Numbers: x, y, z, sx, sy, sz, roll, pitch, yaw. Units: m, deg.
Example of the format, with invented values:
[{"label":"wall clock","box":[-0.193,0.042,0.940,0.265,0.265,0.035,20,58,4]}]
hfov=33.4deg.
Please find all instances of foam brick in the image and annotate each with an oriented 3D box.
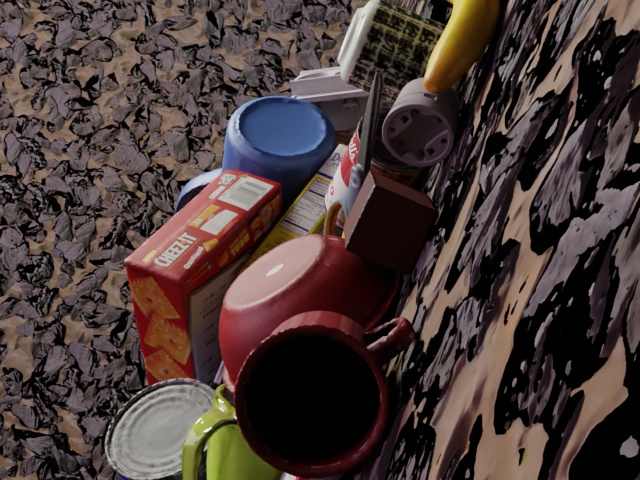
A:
[{"label":"foam brick","box":[0.051,-0.014,0.790,0.078,0.051,0.053,-86,20,-78]}]

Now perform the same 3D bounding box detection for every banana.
[{"label":"banana","box":[0.114,-0.177,0.855,0.070,0.037,0.197,-40,21,25]}]

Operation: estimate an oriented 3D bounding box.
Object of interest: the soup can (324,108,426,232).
[{"label":"soup can","box":[0.049,-0.056,0.925,0.102,0.068,0.068,117,174,-51]}]

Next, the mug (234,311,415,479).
[{"label":"mug","box":[0.008,0.083,0.662,0.117,0.093,0.081,-36,3,8]}]

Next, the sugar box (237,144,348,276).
[{"label":"sugar box","box":[-0.007,0.001,1.019,0.176,0.048,0.093,-55,-26,-28]}]

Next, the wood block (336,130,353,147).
[{"label":"wood block","box":[0.018,-0.071,1.252,0.206,0.090,0.090,121,171,-68]}]

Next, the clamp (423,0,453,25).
[{"label":"clamp","box":[0.135,-0.255,1.093,0.210,0.036,0.165,-74,8,-60]}]

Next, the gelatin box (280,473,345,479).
[{"label":"gelatin box","box":[-0.006,0.164,0.731,0.089,0.030,0.073,-84,15,-76]}]

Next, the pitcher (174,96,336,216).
[{"label":"pitcher","box":[-0.061,-0.029,1.122,0.149,0.145,0.243,-27,-34,-29]}]

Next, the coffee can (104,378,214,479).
[{"label":"coffee can","box":[-0.108,0.201,0.907,0.102,0.103,0.140,-71,-30,-42]}]

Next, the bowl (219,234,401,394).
[{"label":"bowl","box":[-0.021,0.044,0.808,0.162,0.055,0.162,-30,20,12]}]

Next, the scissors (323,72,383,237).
[{"label":"scissors","box":[0.039,-0.031,0.858,0.096,0.016,0.202,64,153,28]}]

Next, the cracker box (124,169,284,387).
[{"label":"cracker box","box":[-0.101,0.063,1.023,0.164,0.072,0.214,-48,-32,-41]}]
